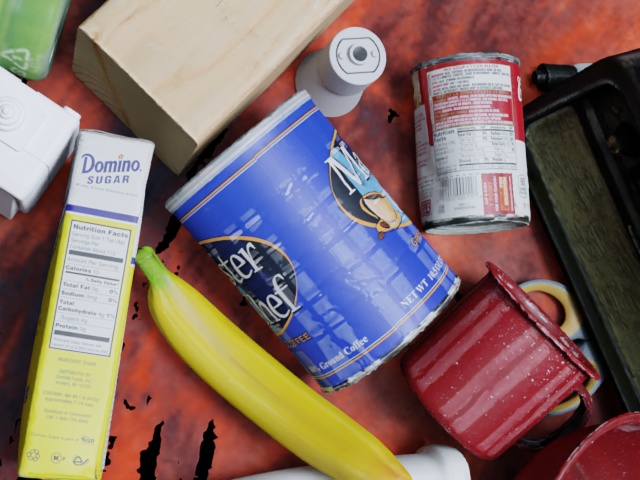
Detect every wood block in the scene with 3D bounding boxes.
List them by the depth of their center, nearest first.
[{"bbox_3d":[-0.038,-0.147,0.621,0.090,0.091,0.206,45,74,-6],"label":"wood block"}]

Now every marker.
[{"bbox_3d":[0.199,-0.111,0.719,0.121,0.020,0.020,-4,84,-16],"label":"marker"}]

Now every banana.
[{"bbox_3d":[-0.032,0.082,0.594,0.198,0.069,0.037,38,80,12],"label":"banana"}]

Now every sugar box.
[{"bbox_3d":[-0.127,0.037,0.572,0.048,0.093,0.176,8,80,-15],"label":"sugar box"}]

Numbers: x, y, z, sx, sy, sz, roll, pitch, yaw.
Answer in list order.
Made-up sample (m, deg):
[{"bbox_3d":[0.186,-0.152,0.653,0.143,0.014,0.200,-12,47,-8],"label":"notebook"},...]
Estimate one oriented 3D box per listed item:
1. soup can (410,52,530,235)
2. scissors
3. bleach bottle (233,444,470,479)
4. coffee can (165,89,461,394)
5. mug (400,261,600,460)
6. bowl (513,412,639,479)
[{"bbox_3d":[0.093,-0.057,0.658,0.068,0.069,0.102,-2,84,-16],"label":"soup can"},{"bbox_3d":[0.199,0.054,0.700,0.201,0.016,0.096,-19,88,-17],"label":"scissors"},{"bbox_3d":[-0.042,0.172,0.595,0.250,0.068,0.102,-1,83,-13],"label":"bleach bottle"},{"bbox_3d":[-0.004,0.001,0.605,0.102,0.103,0.140,-41,95,-16],"label":"coffee can"},{"bbox_3d":[0.110,0.081,0.628,0.117,0.093,0.081,42,100,-19],"label":"mug"},{"bbox_3d":[0.150,0.173,0.614,0.161,0.055,0.162,-7,101,-39],"label":"bowl"}]
